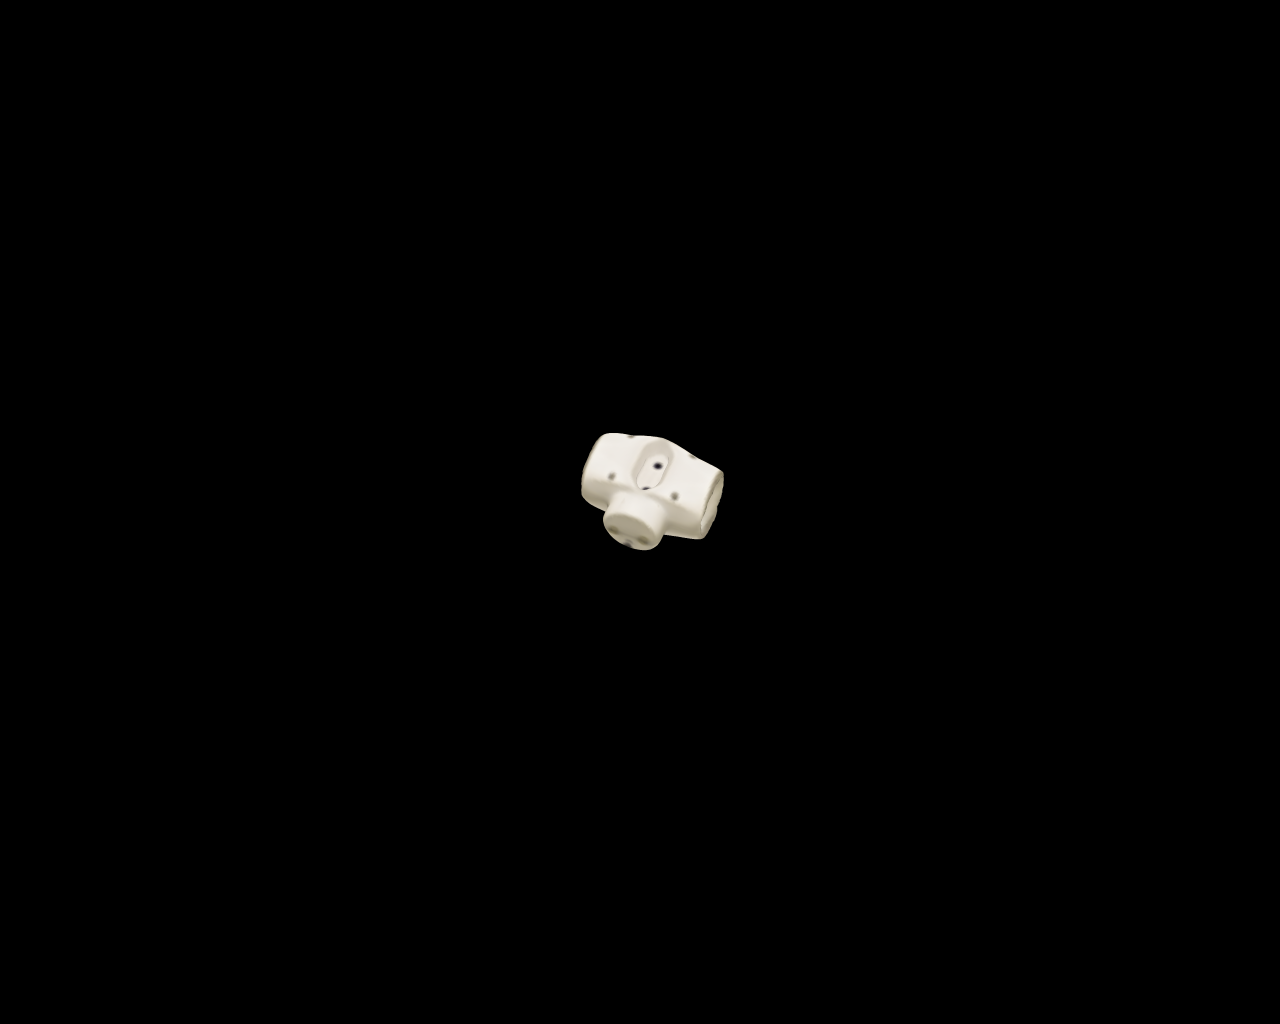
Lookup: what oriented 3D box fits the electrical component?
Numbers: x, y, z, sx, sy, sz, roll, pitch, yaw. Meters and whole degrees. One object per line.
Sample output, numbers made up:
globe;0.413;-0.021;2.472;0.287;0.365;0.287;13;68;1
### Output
electrical component;0.001;-0.003;0.650;0.077;0.079;0.043;20;-31;13
